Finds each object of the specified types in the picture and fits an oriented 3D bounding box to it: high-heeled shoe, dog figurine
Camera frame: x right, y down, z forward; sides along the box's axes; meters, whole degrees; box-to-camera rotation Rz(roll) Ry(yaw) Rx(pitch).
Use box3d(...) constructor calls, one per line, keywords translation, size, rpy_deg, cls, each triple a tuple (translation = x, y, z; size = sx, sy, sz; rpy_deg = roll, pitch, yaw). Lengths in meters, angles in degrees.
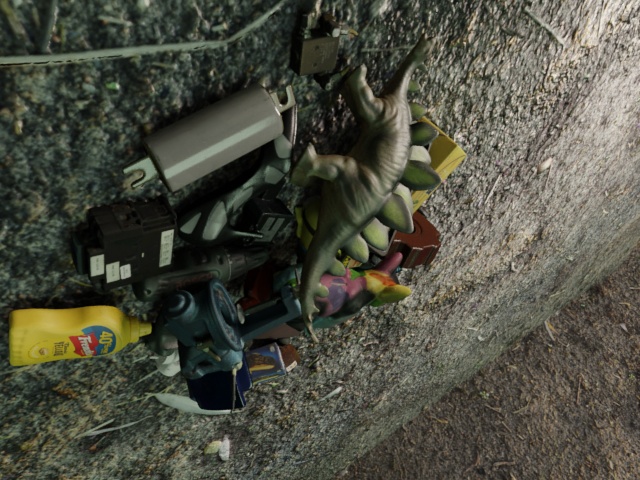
box3d(translation=(-0.126, -0.100, 0.783), size=(0.145, 0.086, 0.248), rpy_deg=(13, 107, -17), cls="high-heeled shoe")
box3d(translation=(0.047, 0.085, 0.964), size=(0.219, 0.108, 0.191), rpy_deg=(-21, 151, 16), cls="dog figurine")

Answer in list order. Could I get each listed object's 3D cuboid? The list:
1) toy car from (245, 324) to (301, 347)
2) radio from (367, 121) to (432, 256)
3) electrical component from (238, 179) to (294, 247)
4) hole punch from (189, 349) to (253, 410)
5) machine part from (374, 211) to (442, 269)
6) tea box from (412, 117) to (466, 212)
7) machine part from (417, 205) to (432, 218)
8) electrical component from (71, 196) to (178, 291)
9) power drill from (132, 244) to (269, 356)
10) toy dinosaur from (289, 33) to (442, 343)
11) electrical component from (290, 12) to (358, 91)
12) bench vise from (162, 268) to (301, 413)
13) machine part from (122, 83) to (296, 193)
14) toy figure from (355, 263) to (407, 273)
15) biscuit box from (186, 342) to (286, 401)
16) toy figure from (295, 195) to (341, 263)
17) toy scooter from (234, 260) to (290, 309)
box3d(translation=(-0.101, 0.181, 1.150), size=(0.089, 0.053, 0.202), rpy_deg=(-50, 149, 19), cls="toy car")
box3d(translation=(0.101, -0.100, 0.910), size=(0.131, 0.073, 0.229), rpy_deg=(29, 81, -56), cls="radio")
box3d(translation=(-0.085, -0.045, 0.887), size=(0.075, 0.048, 0.119), rpy_deg=(6, 129, -51), cls="electrical component")
box3d(translation=(-0.198, 0.270, 1.045), size=(0.116, 0.092, 0.142), rpy_deg=(-15, 101, 0), cls="hole punch")
box3d(translation=(0.154, -0.017, 1.063), size=(0.179, 0.179, 0.056), rpy_deg=(-7, 133, -42), cls="machine part")
box3d(translation=(0.175, -0.131, 1.003), size=(0.169, 0.098, 0.068), rpy_deg=(-50, 153, 12), cls="tea box")
box3d(translation=(0.217, -0.025, 1.243), size=(0.084, 0.039, 0.138), rpy_deg=(-21, 146, -19), cls="machine part")
box3d(translation=(-0.271, 0.006, 0.745), size=(0.134, 0.058, 0.114), rpy_deg=(-14, 139, -35), cls="electrical component")
box3d(translation=(-0.207, 0.098, 0.910), size=(0.232, 0.086, 0.207), rpy_deg=(-7, 140, -40), cls="power drill")
box3d(translation=(0.057, -0.080, 0.788), size=(0.471, 0.198, 0.105), rpy_deg=(-60, -177, 6), cls="toy dinosaur")
box3d(translation=(0.004, -0.252, 0.720), size=(0.078, 0.045, 0.102), rpy_deg=(-19, 143, -32), cls="electrical component")
box3d(translation=(-0.126, 0.136, 0.850), size=(0.241, 0.129, 0.223), rpy_deg=(-23, 127, 3), cls="bench vise")
box3d(translation=(-0.137, -0.132, 0.693), size=(0.243, 0.079, 0.079), rpy_deg=(-31, 148, -16), cls="machine part")
box3d(translation=(0.139, 0.074, 1.261), size=(0.154, 0.064, 0.057), rpy_deg=(-23, 130, -25), cls="toy figure")
box3d(translation=(-0.177, 0.281, 1.132), size=(0.203, 0.063, 0.059), rpy_deg=(-18, 153, -3), cls="biscuit box")
box3d(translation=(0.001, -0.004, 0.990), size=(0.082, 0.089, 0.180), rpy_deg=(-23, 142, -34), cls="toy figure")
box3d(translation=(-0.094, 0.088, 1.020), size=(0.184, 0.075, 0.135), rpy_deg=(-11, 114, -56), cls="toy scooter")
